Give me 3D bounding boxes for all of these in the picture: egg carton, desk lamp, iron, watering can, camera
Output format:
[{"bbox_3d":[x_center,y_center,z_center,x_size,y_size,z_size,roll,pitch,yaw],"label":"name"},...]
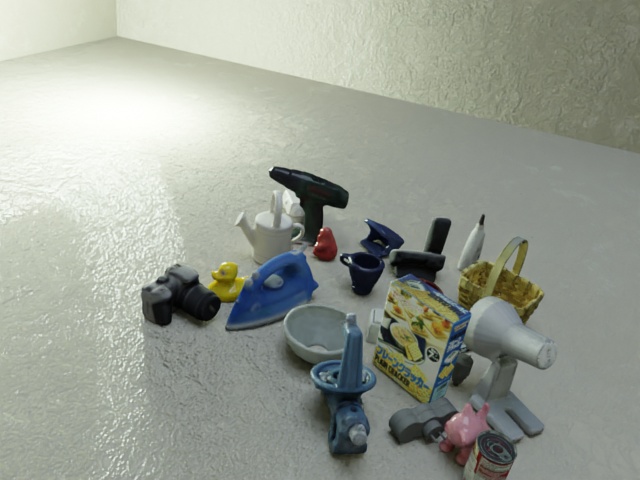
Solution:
[{"bbox_3d":[-0.058,-0.105,1.761,0.107,0.069,0.150,-1,31,-18],"label":"egg carton"},{"bbox_3d":[0.369,0.244,1.125,0.118,0.213,0.202,-9,34,-29],"label":"desk lamp"},{"bbox_3d":[-0.113,0.101,1.311,0.118,0.141,0.259,28,34,30],"label":"iron"},{"bbox_3d":[-0.128,-0.036,1.492,0.173,0.194,0.100,-10,34,-30],"label":"watering can"},{"bbox_3d":[-0.297,0.123,1.261,0.136,0.101,0.143,25,33,26],"label":"camera"}]

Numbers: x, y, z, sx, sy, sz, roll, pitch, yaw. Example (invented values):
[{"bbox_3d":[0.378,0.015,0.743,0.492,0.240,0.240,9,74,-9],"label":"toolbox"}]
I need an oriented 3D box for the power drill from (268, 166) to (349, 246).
[{"bbox_3d":[-0.040,-0.093,1.604,0.229,0.208,0.075,9,29,-1],"label":"power drill"}]

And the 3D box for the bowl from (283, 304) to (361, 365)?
[{"bbox_3d":[0.001,0.212,1.217,0.167,0.075,0.167,7,29,-4],"label":"bowl"}]

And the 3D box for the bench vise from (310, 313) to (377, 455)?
[{"bbox_3d":[0.062,0.254,1.014,0.122,0.220,0.206,-8,34,-28],"label":"bench vise"}]

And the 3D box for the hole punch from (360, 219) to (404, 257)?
[{"bbox_3d":[0.182,-0.013,1.648,0.101,0.091,0.108,-11,35,-32],"label":"hole punch"}]

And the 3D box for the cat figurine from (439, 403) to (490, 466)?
[{"bbox_3d":[0.268,0.338,1.030,0.067,0.118,0.128,32,36,34],"label":"cat figurine"}]

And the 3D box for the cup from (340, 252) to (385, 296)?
[{"bbox_3d":[0.099,0.086,1.445,0.117,0.095,0.092,19,31,16],"label":"cup"}]

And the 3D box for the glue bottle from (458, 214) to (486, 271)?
[{"bbox_3d":[0.436,0.005,1.606,0.037,0.173,0.078,27,34,29],"label":"glue bottle"}]

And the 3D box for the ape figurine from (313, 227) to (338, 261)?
[{"bbox_3d":[0.014,0.006,1.565,0.076,0.092,0.078,31,36,33],"label":"ape figurine"}]

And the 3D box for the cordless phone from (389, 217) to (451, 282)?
[{"bbox_3d":[0.270,0.012,1.533,0.147,0.185,0.094,6,30,-6],"label":"cordless phone"}]

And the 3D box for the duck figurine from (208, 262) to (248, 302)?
[{"bbox_3d":[-0.213,0.092,1.354,0.105,0.086,0.077,-4,32,-22],"label":"duck figurine"}]
